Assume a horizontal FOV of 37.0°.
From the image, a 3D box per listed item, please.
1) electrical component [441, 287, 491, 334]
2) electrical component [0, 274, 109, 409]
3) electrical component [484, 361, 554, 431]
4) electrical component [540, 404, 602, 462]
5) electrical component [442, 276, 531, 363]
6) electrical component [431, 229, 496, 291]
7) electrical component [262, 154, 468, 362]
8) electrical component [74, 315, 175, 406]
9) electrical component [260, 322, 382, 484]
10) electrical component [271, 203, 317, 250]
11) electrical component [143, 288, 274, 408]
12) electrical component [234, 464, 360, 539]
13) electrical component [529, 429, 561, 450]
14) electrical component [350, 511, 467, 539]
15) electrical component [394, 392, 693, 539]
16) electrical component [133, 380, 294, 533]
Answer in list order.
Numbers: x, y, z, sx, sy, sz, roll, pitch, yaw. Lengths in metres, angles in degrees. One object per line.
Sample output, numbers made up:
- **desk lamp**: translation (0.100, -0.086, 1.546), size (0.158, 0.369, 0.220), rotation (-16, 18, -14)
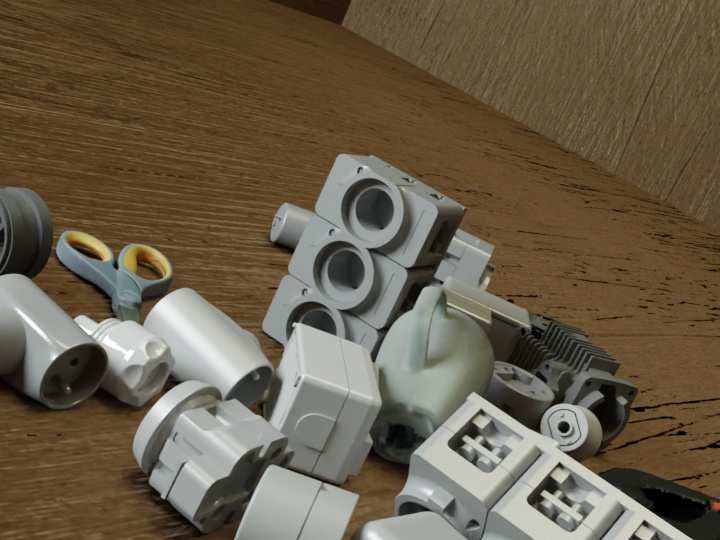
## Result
- **electrical component**: translation (0.071, 0.061, 0.861), size (0.047, 0.065, 0.076), rotation (25, 16, -1)
- **electrical component**: translation (-0.192, 0.039, 0.590), size (0.077, 0.043, 0.079), rotation (35, 19, 32)
- **electrical component**: translation (0.113, 0.104, 0.819), size (0.055, 0.047, 0.055), rotation (23, 16, -7)
- **electrical component**: translation (0.156, 0.120, 0.803), size (0.044, 0.044, 0.065), rotation (31, -2, 21)
- **electrical component**: translation (0.106, 0.054, 0.939), size (0.096, 0.061, 0.061), rotation (24, 16, -1)
- **electrical component**: translation (0.086, 0.013, 0.991), size (0.056, 0.089, 0.050), rotation (26, 16, 5)
- **electrical component**: translation (0.000, 0.000, 0.797), size (0.089, 0.150, 0.062), rotation (32, 16, 23)
- **electrical component**: translation (-0.144, 0.049, 0.632), size (0.062, 0.043, 0.043), rotation (29, 17, 18)
- **electrical component**: translation (-0.023, 0.080, 0.672), size (0.061, 0.061, 0.096), rotation (21, 17, -13)
- **electrical component**: translation (-0.050, -0.036, 1.035), size (0.078, 0.040, 0.040), rotation (20, 17, -18)
- **electrical component**: translation (-0.088, 0.054, 0.689), size (0.077, 0.043, 0.079), rotation (41, 8, 23)
- **electrical component**: translation (-0.032, 0.127, 0.527), size (0.047, 0.055, 0.055), rotation (22, 16, 4)
- **electrical component**: translation (0.090, 0.128, 0.665), size (0.081, 0.042, 0.064), rotation (23, 39, 39)
- **electrical component**: translation (0.034, 0.162, 0.510), size (0.059, 0.053, 0.095), rotation (5, 25, -49)
- **electrical component**: translation (0.095, 0.148, 0.562), size (0.150, 0.089, 0.062), rotation (33, 53, 27)
- **electrical component**: translation (-0.079, 0.094, 0.557), size (0.057, 0.058, 0.078), rotation (35, 19, 22)
